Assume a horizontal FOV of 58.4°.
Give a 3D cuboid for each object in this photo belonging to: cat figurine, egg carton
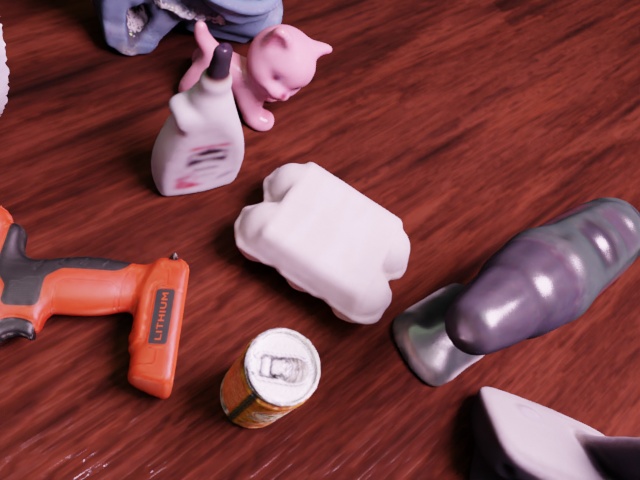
[{"bbox_3d":[-0.059,-0.166,0.532,0.128,0.117,0.067,16,62,-11],"label":"cat figurine"},{"bbox_3d":[0.005,0.002,0.504,0.150,0.069,0.107,32,60,-3],"label":"egg carton"}]

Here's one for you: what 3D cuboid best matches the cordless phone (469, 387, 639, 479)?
[{"bbox_3d":[0.212,0.158,0.435,0.148,0.185,0.094,21,61,-9],"label":"cordless phone"}]

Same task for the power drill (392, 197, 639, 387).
[{"bbox_3d":[0.143,0.048,0.450,0.230,0.208,0.075,-27,77,-28],"label":"power drill"}]

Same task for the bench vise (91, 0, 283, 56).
[{"bbox_3d":[-0.112,-0.250,0.495,0.208,0.219,0.121,-26,76,-28],"label":"bench vise"}]

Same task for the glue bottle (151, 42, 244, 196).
[{"bbox_3d":[-0.091,-0.093,0.455,0.078,0.173,0.037,-19,73,-26],"label":"glue bottle"}]

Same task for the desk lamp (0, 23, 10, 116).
[{"bbox_3d":[-0.300,-0.081,0.352,0.204,0.213,0.118,-32,79,-29],"label":"desk lamp"}]
